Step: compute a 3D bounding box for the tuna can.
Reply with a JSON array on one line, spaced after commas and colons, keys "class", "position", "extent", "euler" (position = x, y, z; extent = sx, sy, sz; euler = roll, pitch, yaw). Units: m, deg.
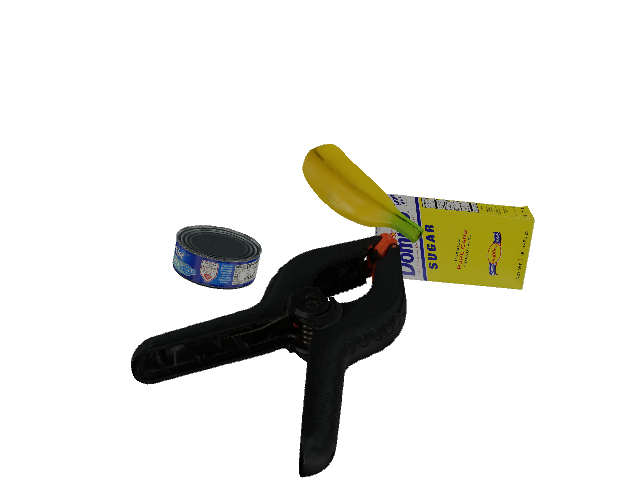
[{"class": "tuna can", "position": [-0.103, 0.016, 1.062], "extent": [0.086, 0.034, 0.086], "euler": [11, 20, -4]}]

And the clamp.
[{"class": "clamp", "position": [-0.001, 0.054, 0.569], "extent": [0.120, 0.039, 0.171], "euler": [36, 51, 28]}]

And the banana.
[{"class": "banana", "position": [0.017, -0.043, 0.815], "extent": [0.069, 0.037, 0.198], "euler": [42, 5, -22]}]

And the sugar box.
[{"class": "sugar box", "position": [0.151, 0.002, 1.235], "extent": [0.176, 0.093, 0.048], "euler": [4, 23, -3]}]
